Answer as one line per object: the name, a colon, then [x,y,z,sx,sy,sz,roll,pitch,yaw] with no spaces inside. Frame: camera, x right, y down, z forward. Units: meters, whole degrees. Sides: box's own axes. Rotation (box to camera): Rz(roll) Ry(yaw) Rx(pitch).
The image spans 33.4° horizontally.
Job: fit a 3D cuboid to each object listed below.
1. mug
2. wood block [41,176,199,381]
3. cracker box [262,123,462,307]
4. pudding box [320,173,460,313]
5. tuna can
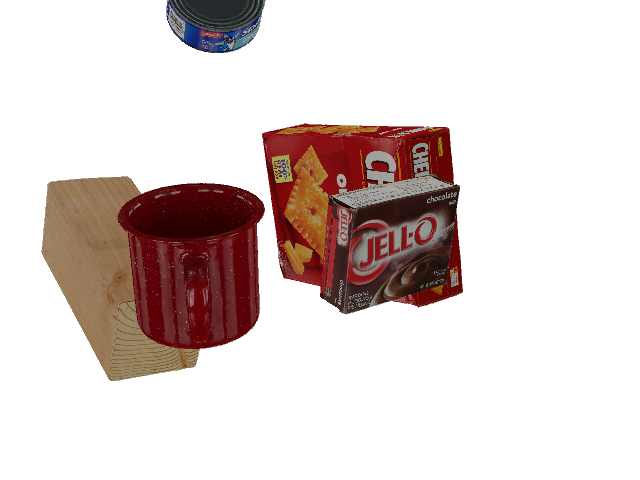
mug: [-0.079,0.022,0.683,0.093,0.081,0.117,-5,25,-9]
wood block: [-0.193,0.030,1.030,0.090,0.091,0.206,-6,36,-31]
cracker box: [0.037,-0.031,1.073,0.071,0.164,0.214,-17,17,-37]
pudding box: [0.055,0.001,0.851,0.113,0.090,0.039,-15,33,-36]
tuna can: [-0.093,-0.208,0.944,0.086,0.086,0.034,0,-31,-12]
